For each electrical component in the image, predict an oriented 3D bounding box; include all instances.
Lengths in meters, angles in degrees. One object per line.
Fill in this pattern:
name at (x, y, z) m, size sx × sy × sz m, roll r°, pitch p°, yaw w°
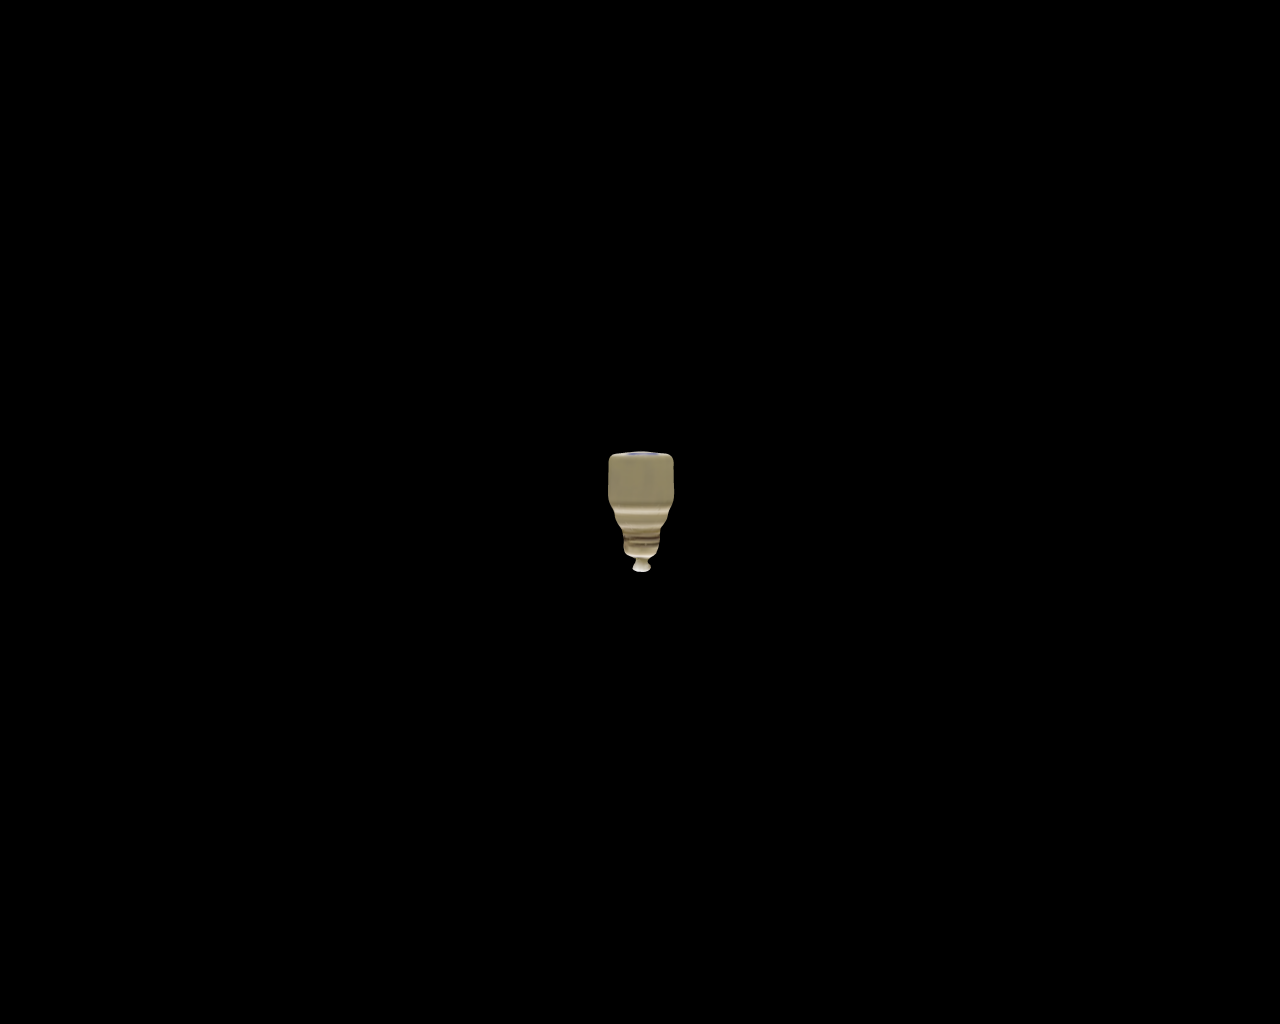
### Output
electrical component at (0.001, -0.003, 0.650) m, size 0.040 × 0.078 × 0.040 m, roll 0°, pitch 2°, yaw 0°
